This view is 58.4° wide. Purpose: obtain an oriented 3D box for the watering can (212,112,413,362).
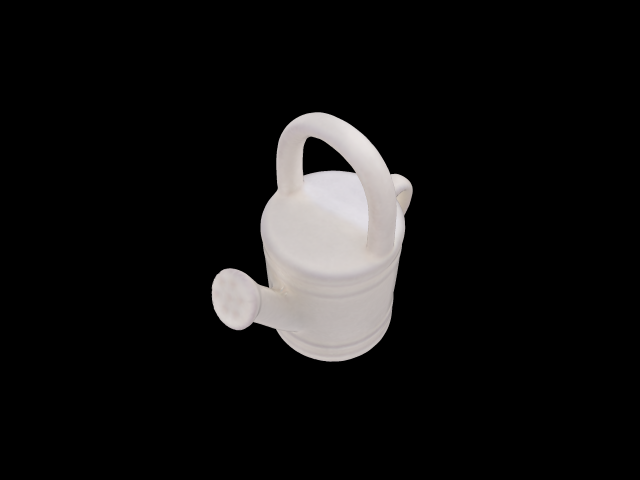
[{"bbox_3d":[0.005,0.003,0.399,0.100,0.194,0.173,18,53,14],"label":"watering can"}]
